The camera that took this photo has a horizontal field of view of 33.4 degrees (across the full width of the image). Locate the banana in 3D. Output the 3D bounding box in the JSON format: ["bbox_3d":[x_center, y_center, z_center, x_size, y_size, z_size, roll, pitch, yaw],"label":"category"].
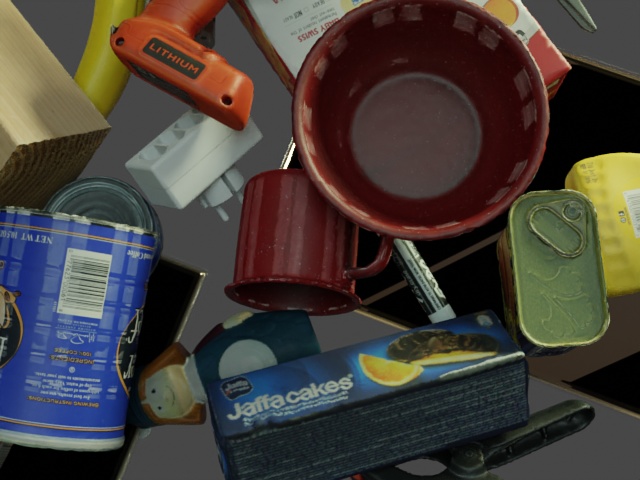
[{"bbox_3d":[-0.163,-0.164,0.801,0.070,0.037,0.198,-8,74,24],"label":"banana"}]

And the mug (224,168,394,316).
[{"bbox_3d":[-0.005,0.001,0.723,0.117,0.093,0.081,-6,70,31],"label":"mug"}]

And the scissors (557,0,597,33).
[{"bbox_3d":[0.128,-0.232,0.811,0.096,0.016,0.202,-19,77,0],"label":"scissors"}]

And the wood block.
[{"bbox_3d":[-0.256,-0.119,0.750,0.206,0.090,0.090,50,124,11],"label":"wood block"}]

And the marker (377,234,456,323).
[{"bbox_3d":[0.073,0.032,0.742,0.020,0.020,0.121,-31,90,-5],"label":"marker"}]

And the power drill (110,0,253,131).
[{"bbox_3d":[-0.038,-0.171,0.714,0.184,0.057,0.187,28,82,15],"label":"power drill"}]

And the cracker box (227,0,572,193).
[{"bbox_3d":[0.047,-0.152,0.769,0.164,0.072,0.214,-34,79,-3],"label":"cracker box"}]

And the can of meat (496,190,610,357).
[{"bbox_3d":[0.153,0.026,0.717,0.057,0.084,0.102,-4,77,2],"label":"can of meat"}]

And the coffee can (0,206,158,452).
[{"bbox_3d":[-0.166,0.056,0.684,0.103,0.103,0.140,9,86,4],"label":"coffee can"}]

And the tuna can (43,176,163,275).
[{"bbox_3d":[-0.157,-0.002,0.763,0.086,0.034,0.086,-1,78,2],"label":"tuna can"}]

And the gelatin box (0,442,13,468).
[{"bbox_3d":[-0.240,0.111,0.744,0.073,0.030,0.089,26,80,9],"label":"gelatin box"}]

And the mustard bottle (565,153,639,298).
[{"bbox_3d":[0.274,-0.025,0.737,0.191,0.058,0.096,-12,76,0],"label":"mustard bottle"}]

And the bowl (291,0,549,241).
[{"bbox_3d":[0.063,-0.074,0.689,0.162,0.055,0.162,0,80,3],"label":"bowl"}]

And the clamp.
[{"bbox_3d":[0.103,0.158,0.693,0.171,0.039,0.120,-6,34,4],"label":"clamp"}]
